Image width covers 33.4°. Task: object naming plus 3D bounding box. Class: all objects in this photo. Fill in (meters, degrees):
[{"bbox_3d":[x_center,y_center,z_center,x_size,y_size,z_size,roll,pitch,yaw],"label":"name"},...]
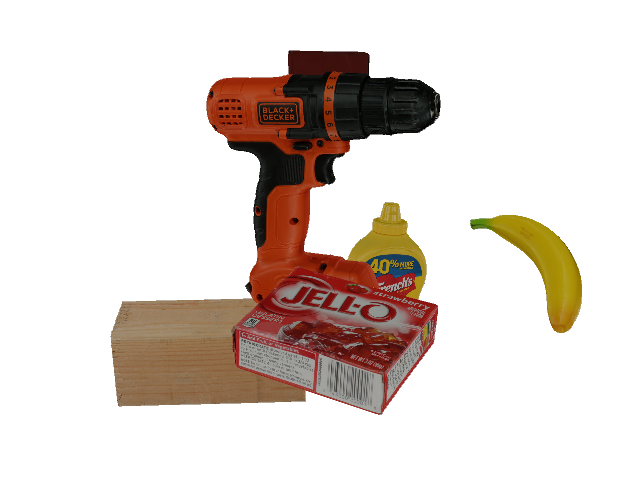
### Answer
[{"bbox_3d":[0.007,-0.159,1.048,0.078,0.051,0.053,1,12,-3],"label":"foam brick"},{"bbox_3d":[-0.120,0.123,1.186,0.206,0.091,0.090,-1,23,-1],"label":"wood block"},{"bbox_3d":[0.005,-0.040,0.840,0.185,0.188,0.057,3,19,20],"label":"power drill"},{"bbox_3d":[0.230,0.025,1.116,0.069,0.037,0.198,-30,38,-1],"label":"banana"},{"bbox_3d":[0.008,0.050,0.572,0.089,0.030,0.073,15,31,23],"label":"gelatin box"},{"bbox_3d":[0.077,0.050,1.268,0.096,0.192,0.058,0,14,-13],"label":"mustard bottle"}]
